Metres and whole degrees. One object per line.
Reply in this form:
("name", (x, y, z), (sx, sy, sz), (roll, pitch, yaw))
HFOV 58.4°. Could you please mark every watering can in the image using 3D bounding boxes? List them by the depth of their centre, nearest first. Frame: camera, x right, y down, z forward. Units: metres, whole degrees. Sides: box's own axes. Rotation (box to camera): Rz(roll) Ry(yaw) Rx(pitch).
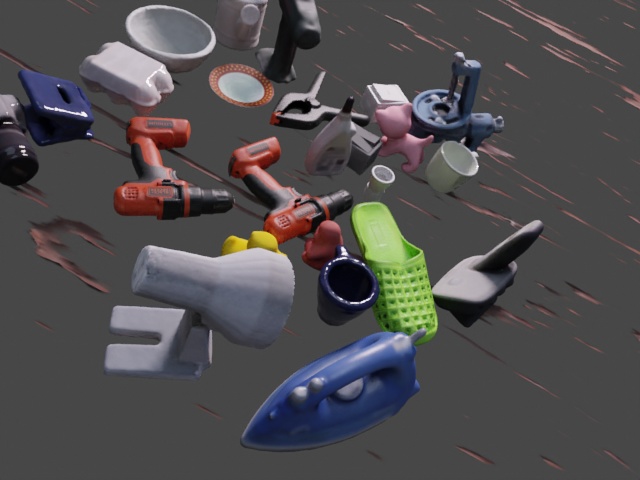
("watering can", (-0.154, -0.497, 1.181), (0.101, 0.194, 0.172), (-19, 62, -32))

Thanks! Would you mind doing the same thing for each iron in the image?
("iron", (0.025, 0.187, 0.738), (0.259, 0.141, 0.118), (-18, 61, -32))

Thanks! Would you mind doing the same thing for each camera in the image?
("camera", (-0.484, -0.146, 0.831), (0.143, 0.100, 0.136), (-27, 66, -36))

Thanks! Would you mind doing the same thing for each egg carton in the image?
("egg carton", (-0.343, -0.288, 1.022), (0.150, 0.069, 0.107), (26, 48, 0))

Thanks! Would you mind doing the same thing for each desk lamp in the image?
("desk lamp", (-0.152, 0.088, 0.699), (0.204, 0.213, 0.118), (6, 51, -17))

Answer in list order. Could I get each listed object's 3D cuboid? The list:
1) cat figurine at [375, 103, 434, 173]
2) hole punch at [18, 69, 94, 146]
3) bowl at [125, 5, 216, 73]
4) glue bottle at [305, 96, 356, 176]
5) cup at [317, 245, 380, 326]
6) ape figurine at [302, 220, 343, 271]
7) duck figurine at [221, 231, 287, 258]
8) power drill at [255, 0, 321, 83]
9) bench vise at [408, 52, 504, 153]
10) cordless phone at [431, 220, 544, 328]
("cat figurine", (0.162, -0.212, 1.129), (0.127, 0.117, 0.067), (30, 48, 4))
("hole punch", (-0.422, -0.220, 0.921), (0.101, 0.091, 0.108), (-19, 62, -32))
("bowl", (-0.291, -0.376, 1.110), (0.168, 0.074, 0.167), (11, 50, -13))
("glue bottle", (0.029, -0.185, 1.017), (0.078, 0.173, 0.037), (-4, 54, -24))
("cup", (0.029, 0.076, 0.860), (0.092, 0.095, 0.117), (3, 52, -19))
("ape figurine", (0.008, 0.003, 0.912), (0.076, 0.092, 0.078), (45, 51, 16))
("duck figurine", (-0.096, 0.019, 0.862), (0.104, 0.086, 0.078), (31, 48, 4))
("power drill", (-0.068, -0.439, 1.159), (0.076, 0.208, 0.229), (-6, 56, -25))
("bench vise", (0.284, -0.279, 1.162), (0.208, 0.219, 0.121), (-5, 55, -25))
("cordless phone", (0.274, 0.043, 0.923), (0.094, 0.185, 0.148), (42, 50, 14))
